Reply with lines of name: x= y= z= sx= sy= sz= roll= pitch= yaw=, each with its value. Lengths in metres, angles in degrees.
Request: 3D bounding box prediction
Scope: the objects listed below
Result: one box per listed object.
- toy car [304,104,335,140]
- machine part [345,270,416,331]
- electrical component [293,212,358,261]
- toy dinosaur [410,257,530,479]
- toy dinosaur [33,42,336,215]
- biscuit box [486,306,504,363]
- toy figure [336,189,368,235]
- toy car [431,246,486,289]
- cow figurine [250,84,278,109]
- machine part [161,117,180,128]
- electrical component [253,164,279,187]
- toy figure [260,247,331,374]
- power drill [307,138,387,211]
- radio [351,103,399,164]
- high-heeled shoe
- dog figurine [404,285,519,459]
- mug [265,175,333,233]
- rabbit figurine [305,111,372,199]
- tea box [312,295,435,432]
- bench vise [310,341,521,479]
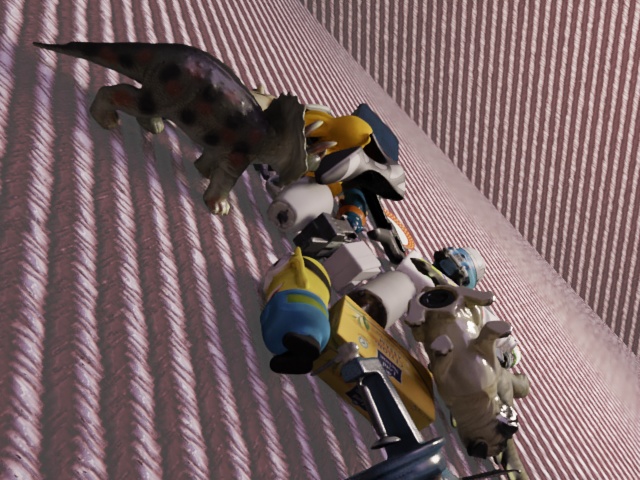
toy car: x=-0.050 y=-0.250 z=1.125 sx=0.202 sy=0.056 sz=0.074 roll=-6 pitch=53 yaw=-35
machine part: x=0.094 y=0.097 z=0.836 sx=0.079 sy=0.079 sz=0.243 roll=51 pitch=22 yaw=10
electrical component: x=-0.002 y=-0.003 z=0.841 sx=0.119 sy=0.075 sz=0.048 roll=2 pitch=50 yaw=-56
toy dinosaur: x=0.249 y=0.232 z=0.837 sx=0.198 sy=0.105 sz=0.471 roll=3 pitch=57 yaw=-61
toy dinosaur: x=-0.155 y=-0.177 z=0.709 sx=0.404 sy=0.192 sz=0.131 roll=36 pitch=23 yaw=-26
biscuit box: x=0.324 y=0.191 z=1.101 sx=0.063 sy=0.059 sz=0.203 roll=43 pitch=24 yaw=-5
toy figure: x=0.063 y=-0.048 z=1.043 sx=0.064 sy=0.057 sz=0.154 roll=9 pitch=31 yaw=3
toy car: x=0.299 y=0.063 z=1.148 sx=0.109 sy=0.103 sz=0.161 roll=56 pitch=-13 yaw=30
cow figurine: x=-0.126 y=-0.235 z=0.977 sx=0.127 sy=0.085 sz=0.195 roll=31 pitch=25 yaw=32
machine part: x=-0.178 y=-0.172 z=0.822 sx=0.139 sy=0.084 sz=0.039 roll=31 pitch=52 yaw=-14
electrical component: x=-0.086 y=-0.138 z=0.958 sx=0.078 sy=0.045 sz=0.102 roll=-10 pitch=52 yaw=-30
toy figure: x=-0.026 y=0.086 z=0.644 sx=0.089 sy=0.082 sz=0.180 roll=48 pitch=15 yaw=-27
power drill: x=0.078 y=-0.164 z=1.235 sx=0.232 sy=0.086 sz=0.207 roll=53 pitch=19 yaw=21
radio: x=0.108 y=-0.220 z=1.191 sx=0.131 sy=0.073 sz=0.230 roll=44 pitch=22 yaw=-11
high-heeled shoe: x=0.075 y=-0.096 z=0.936 sx=0.249 sy=0.086 sz=0.145 roll=-40 pitch=113 yaw=-47
dog figurine: x=0.185 y=0.170 z=0.715 sx=0.172 sy=0.121 sz=0.190 roll=-89 pitch=167 yaw=-63
mug: x=-0.043 y=-0.062 z=0.859 sx=0.109 sy=0.081 sz=0.107 roll=47 pitch=29 yaw=3
rabbit figurine: x=0.017 y=-0.179 z=1.035 sx=0.162 sy=0.173 sz=0.122 roll=49 pitch=27 yaw=-5
tea box: x=0.066 y=0.164 z=0.688 sx=0.169 sy=0.068 sz=0.098 roll=43 pitch=22 yaw=-11
bench vise: x=0.085 y=0.220 z=0.565 sx=0.223 sy=0.129 sz=0.241 roll=8 pitch=52 yaw=-53
